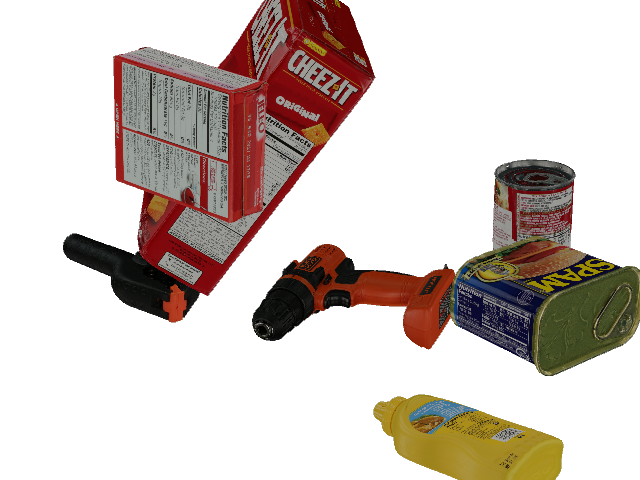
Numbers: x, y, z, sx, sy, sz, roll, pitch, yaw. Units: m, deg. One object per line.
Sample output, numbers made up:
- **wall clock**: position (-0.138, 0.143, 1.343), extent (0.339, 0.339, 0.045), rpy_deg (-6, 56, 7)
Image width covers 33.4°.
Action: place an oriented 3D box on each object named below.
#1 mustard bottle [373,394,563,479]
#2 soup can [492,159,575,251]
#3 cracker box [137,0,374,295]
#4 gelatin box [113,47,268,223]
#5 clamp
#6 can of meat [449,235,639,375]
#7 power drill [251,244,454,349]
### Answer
- **mustard bottle**: position (0.128, 0.191, 1.028), extent (0.192, 0.058, 0.096), rpy_deg (15, 22, 41)
- **soup can**: position (0.185, -0.012, 0.931), extent (0.068, 0.102, 0.068), rpy_deg (-3, 24, 1)
- **cracker box**: position (-0.057, -0.088, 0.823), extent (0.072, 0.214, 0.164), rpy_deg (30, 22, -21)
- **gelatin box**: position (-0.070, -0.057, 0.571), extent (0.089, 0.073, 0.030), rpy_deg (20, 30, 31)
- **clamp**: position (-0.148, 0.025, 0.967), extent (0.120, 0.039, 0.172), rpy_deg (-15, 31, -31)
- **can of meat**: position (0.149, 0.039, 0.713), extent (0.101, 0.057, 0.084), rpy_deg (-16, 26, -33)
- **power drill**: position (0.039, 0.065, 1.140), extent (0.188, 0.057, 0.184), rpy_deg (10, 29, 22)
